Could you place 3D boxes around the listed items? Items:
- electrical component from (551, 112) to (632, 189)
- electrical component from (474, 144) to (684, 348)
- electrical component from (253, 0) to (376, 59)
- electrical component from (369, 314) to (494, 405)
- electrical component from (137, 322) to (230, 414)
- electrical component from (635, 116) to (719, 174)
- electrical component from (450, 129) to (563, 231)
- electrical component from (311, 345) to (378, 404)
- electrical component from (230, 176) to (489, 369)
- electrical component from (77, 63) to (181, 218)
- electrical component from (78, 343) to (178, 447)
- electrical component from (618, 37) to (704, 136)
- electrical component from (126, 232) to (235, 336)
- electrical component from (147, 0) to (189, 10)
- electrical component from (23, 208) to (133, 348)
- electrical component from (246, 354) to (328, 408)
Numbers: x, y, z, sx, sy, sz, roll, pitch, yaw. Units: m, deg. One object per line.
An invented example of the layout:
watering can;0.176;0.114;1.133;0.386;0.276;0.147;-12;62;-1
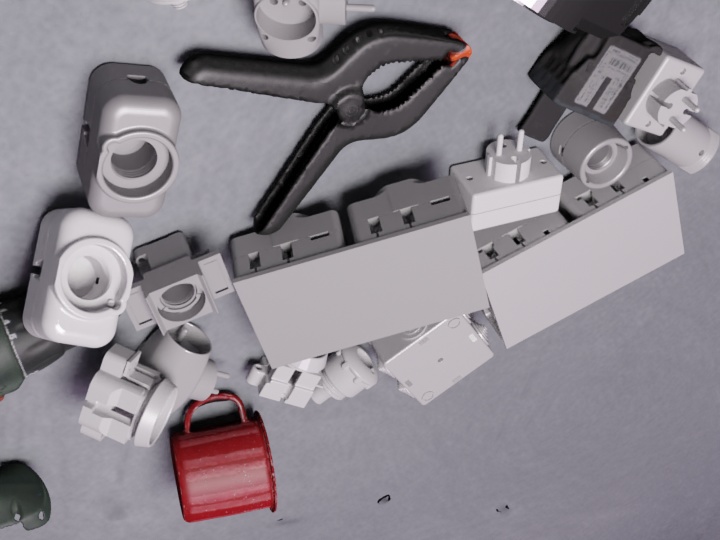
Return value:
electrical component;0.197;-0.102;0.912;0.055;0.047;0.055;-14;132;-16
electrical component;0.189;-0.024;0.965;0.186;0.060;0.105;-28;135;-3
electrical component;-0.029;-0.181;0.710;0.079;0.044;0.077;3;147;1
electrical component;0.065;0.068;0.989;0.100;0.048;0.099;-36;134;6
electrical component;-0.147;0.088;0.902;0.079;0.044;0.077;19;117;-37
electrical component;0.285;-0.114;0.948;0.081;0.043;0.043;21;116;-38
electrical component;0.122;-0.082;0.890;0.083;0.047;0.075;-14;132;-16
electrical component;-0.018;0.098;0.977;0.062;0.048;0.048;-38;135;17
electrical component;0.000;0.000;0.868;0.186;0.060;0.105;-16;134;2
electrical component;-0.159;-0.085;0.738;0.054;0.059;0.095;0;127;-27
electrical component;-0.180;0.104;0.846;0.057;0.058;0.078;24;112;3
electrical component;0.251;-0.142;0.885;0.047;0.076;0.065;11;122;-33
electrical component;-0.143;0.008;0.823;0.081;0.063;0.042;-22;133;-8
electrical component;-0.126;-0.199;0.669;0.043;0.043;0.081;-25;134;-6
electrical component;-0.199;0.005;0.764;0.054;0.059;0.095;13;84;-33
electrical component;-0.058;0.084;0.941;0.066;0.048;0.055;19;120;-22
